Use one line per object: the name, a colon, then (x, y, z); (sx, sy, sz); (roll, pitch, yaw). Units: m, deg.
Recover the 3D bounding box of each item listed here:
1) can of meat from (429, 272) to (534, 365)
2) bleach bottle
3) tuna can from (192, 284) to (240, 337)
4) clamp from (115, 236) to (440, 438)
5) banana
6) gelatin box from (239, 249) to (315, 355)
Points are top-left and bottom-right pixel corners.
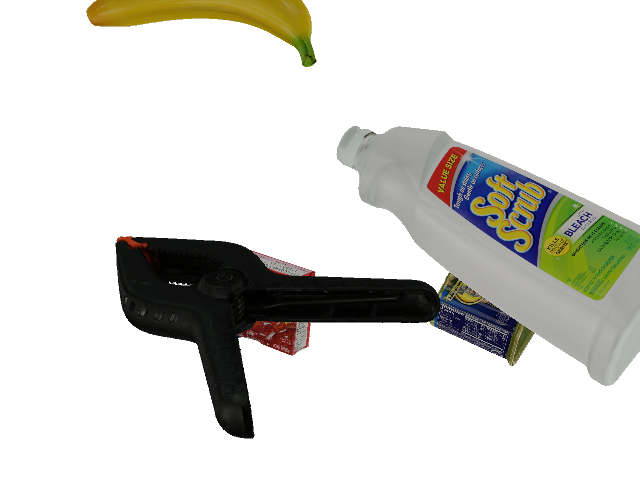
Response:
can of meat: (0.158, 0.053, 0.967); (0.084, 0.057, 0.102); (24, 43, 20)
bleach bottle: (0.112, -0.009, 0.723); (0.251, 0.068, 0.102); (31, 57, 26)
tuna can: (-0.102, 0.069, 1.178); (0.086, 0.034, 0.086); (1, 37, -1)
clamp: (-0.045, 0.035, 0.641); (0.164, 0.036, 0.210); (-22, 32, -34)
banana: (-0.088, -0.186, 0.851); (0.198, 0.069, 0.037); (12, -41, 16)
gelatin box: (-0.051, 0.053, 0.944); (0.089, 0.073, 0.030); (17, 22, 30)
